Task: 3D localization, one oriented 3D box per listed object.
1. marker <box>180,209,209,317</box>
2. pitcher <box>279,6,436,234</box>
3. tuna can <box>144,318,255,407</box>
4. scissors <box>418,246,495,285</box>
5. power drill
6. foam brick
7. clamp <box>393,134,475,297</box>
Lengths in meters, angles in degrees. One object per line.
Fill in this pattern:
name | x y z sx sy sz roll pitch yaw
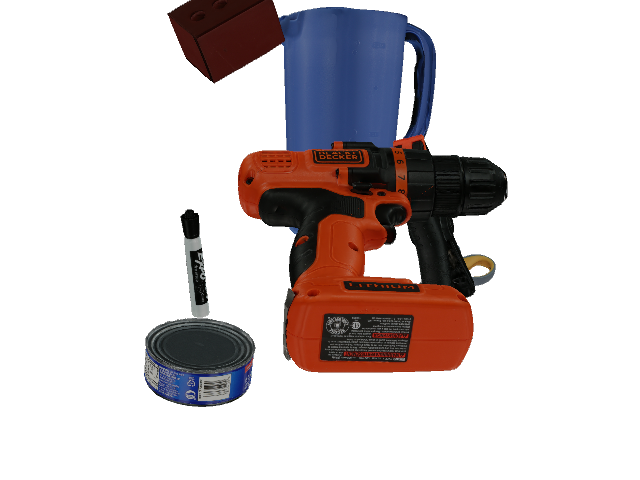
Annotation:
marker | -0.131 0.024 1.115 0.020 0.121 0.020 -2 26 1
pitcher | 0.033 -0.125 1.144 0.149 0.243 0.144 4 8 23
tuna can | -0.095 0.095 0.839 0.086 0.034 0.086 6 22 -3
scissors | 0.123 0.037 1.264 0.201 0.016 0.096 -11 40 -36
power drill | 0.042 0.003 0.669 0.184 0.057 0.187 -1 34 -4
foam brick | -0.079 -0.182 0.911 0.078 0.051 0.053 -33 47 -14
clamp | 0.095 -0.002 0.918 0.039 0.171 0.120 -17 19 15
